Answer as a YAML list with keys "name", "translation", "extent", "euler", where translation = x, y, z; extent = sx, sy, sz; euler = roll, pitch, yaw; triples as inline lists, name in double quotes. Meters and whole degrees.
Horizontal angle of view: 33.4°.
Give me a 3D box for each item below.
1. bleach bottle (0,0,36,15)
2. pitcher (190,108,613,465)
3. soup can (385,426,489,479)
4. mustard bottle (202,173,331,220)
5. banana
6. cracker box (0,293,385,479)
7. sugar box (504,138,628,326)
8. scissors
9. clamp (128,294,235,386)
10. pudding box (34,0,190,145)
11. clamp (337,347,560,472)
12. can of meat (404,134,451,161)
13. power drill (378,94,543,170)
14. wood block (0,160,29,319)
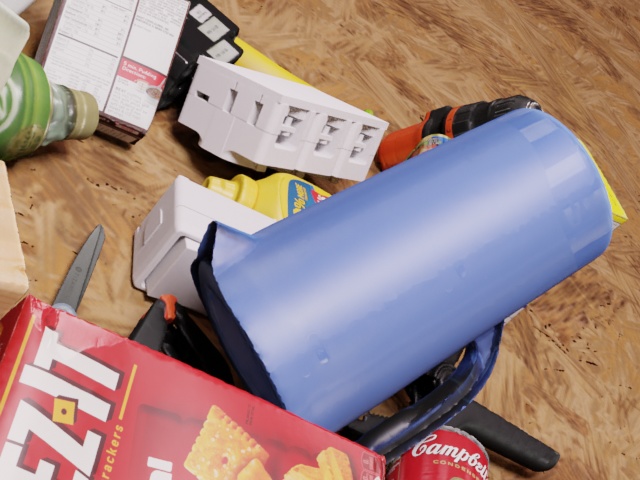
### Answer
- name: "bleach bottle"
  translation: [-0.210, -0.233, 0.793]
  extent: [0.068, 0.103, 0.251]
  euler: [45, 18, -20]
- name: "pitcher"
  translation: [0.057, 0.026, 0.655]
  extent: [0.242, 0.149, 0.145]
  euler: [-28, 63, -13]
- name: "soup can"
  translation: [0.070, 0.175, 0.664]
  extent: [0.068, 0.069, 0.102]
  euler: [34, 33, -13]
- name: "mustard bottle"
  translation: [-0.005, 0.001, 0.801]
  extent: [0.191, 0.058, 0.096]
  euler: [26, 41, -24]
- name: "banana"
  translation: [-0.027, -0.134, 0.967]
  extent: [0.197, 0.037, 0.070]
  euler: [26, 17, -27]
- name: "cracker box"
  translation: [-0.075, 0.144, 0.496]
  extent: [0.213, 0.072, 0.164]
  euler: [29, 51, -24]
- name: "sugar box"
  translation: [0.157, 0.001, 0.868]
  extent: [0.048, 0.176, 0.093]
  euler: [20, 37, -36]
- name: "scissors"
  translation: [-0.139, 0.064, 0.614]
  extent: [0.096, 0.016, 0.201]
  euler: [42, 31, -4]
- name: "clamp"
  translation: [-0.085, 0.108, 0.602]
  extent: [0.120, 0.039, 0.171]
  euler: [10, 45, -48]
- name: "pudding box"
  translation: [-0.152, -0.137, 0.767]
  extent: [0.090, 0.039, 0.113]
  euler: [21, 73, -24]
- name: "clamp"
  translation: [0.088, 0.114, 0.764]
  extent: [0.209, 0.036, 0.164]
  euler: [-17, 83, -41]
- name: "can of meat"
  translation: [0.087, -0.030, 0.901]
  extent: [0.057, 0.102, 0.084]
  euler: [33, 31, -14]
- name: "power drill"
  translation: [0.173, -0.063, 0.984]
  extent: [0.187, 0.185, 0.057]
  euler: [32, 65, -30]
- name: "wood block"
  translation: [-0.251, -0.007, 0.483]
  extent: [0.205, 0.091, 0.090]
  euler: [19, 38, -44]
